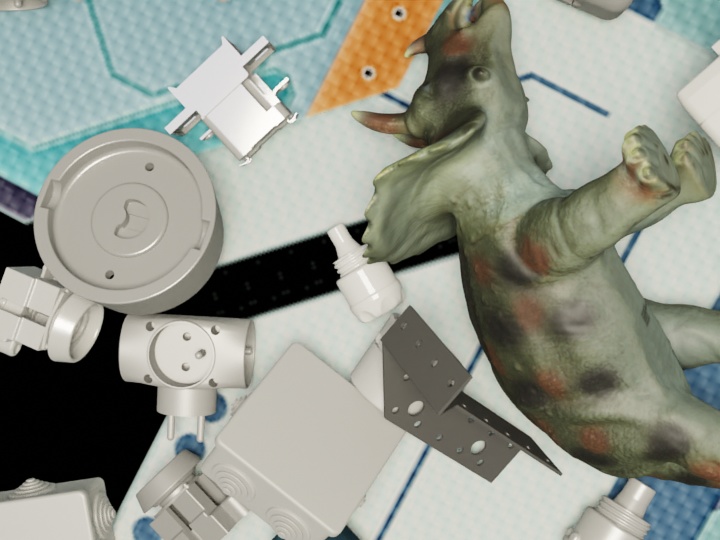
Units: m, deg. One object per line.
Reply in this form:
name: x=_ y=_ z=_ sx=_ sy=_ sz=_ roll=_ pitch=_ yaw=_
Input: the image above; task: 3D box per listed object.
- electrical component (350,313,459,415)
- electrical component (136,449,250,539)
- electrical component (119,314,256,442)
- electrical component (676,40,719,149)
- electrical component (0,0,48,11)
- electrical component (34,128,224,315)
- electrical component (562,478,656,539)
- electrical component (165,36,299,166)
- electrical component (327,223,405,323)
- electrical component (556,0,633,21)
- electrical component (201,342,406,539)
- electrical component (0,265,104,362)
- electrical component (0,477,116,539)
electrical component: x=0.027 y=0.061 z=0.656 sx=0.055 sy=0.055 sz=0.047 roll=38 pitch=98 yaw=1
electrical component: x=-0.106 y=0.146 z=0.671 sx=0.055 sy=0.048 sz=0.066 roll=46 pitch=117 yaw=1
electrical component: x=-0.107 y=0.068 z=0.669 sx=0.077 sy=0.044 sz=0.079 roll=3 pitch=94 yaw=3
electrical component: x=0.226 y=-0.103 z=0.616 sx=0.062 sy=0.096 sz=0.061 roll=-43 pitch=78 yaw=25
electrical component: x=-0.235 y=-0.200 z=0.661 sx=0.079 sy=0.043 sz=0.077 roll=-4 pitch=94 yaw=4
electrical component: x=-0.135 y=-0.024 z=0.652 sx=0.108 sy=0.060 sz=0.108 roll=-1 pitch=74 yaw=4
electrical component: x=0.158 y=0.157 z=0.659 sx=0.048 sy=0.048 sz=0.062 roll=32 pitch=88 yaw=1
electrical component: x=-0.076 y=-0.102 z=0.658 sx=0.081 sy=0.042 sz=0.063 roll=-42 pitch=92 yaw=6
electrical component: x=0.000 y=0.000 z=0.663 sx=0.035 sy=0.035 sz=0.061 roll=-31 pitch=89 yaw=5
electrical component: x=0.150 y=-0.199 z=0.631 sx=0.059 sy=0.054 sz=0.095 roll=23 pitch=95 yaw=2
electrical component: x=-0.035 y=0.107 z=0.644 sx=0.100 sy=0.099 sz=0.048 roll=38 pitch=140 yaw=1
electrical component: x=-0.195 y=0.028 z=0.672 sx=0.055 sy=0.048 sz=0.066 roll=22 pitch=95 yaw=10
electrical component: x=-0.202 y=0.182 z=0.680 sx=0.100 sy=0.048 sz=0.099 roll=-9 pitch=93 yaw=4
